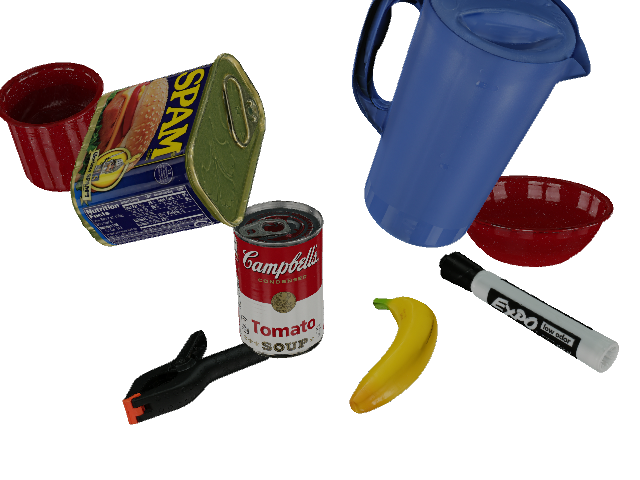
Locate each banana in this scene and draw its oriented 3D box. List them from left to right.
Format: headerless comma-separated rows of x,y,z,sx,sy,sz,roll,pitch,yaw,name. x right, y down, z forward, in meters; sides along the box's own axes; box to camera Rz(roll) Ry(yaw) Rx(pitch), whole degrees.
0.074,0.100,0.992,0.070,0.037,0.197,-22,17,19,banana

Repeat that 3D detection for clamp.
-0.131,0.140,1.123,0.120,0.039,0.171,-10,19,36,clamp

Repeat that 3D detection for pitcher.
0.111,-0.114,0.944,0.144,0.149,0.243,-10,-38,-28,pitcher

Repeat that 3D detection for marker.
0.115,0.038,0.612,0.020,0.020,0.121,0,25,-47,marker

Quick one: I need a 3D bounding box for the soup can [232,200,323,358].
-0.031,0.030,0.815,0.068,0.102,0.068,-1,29,0,soup can

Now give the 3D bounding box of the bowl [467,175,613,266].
0.212,-0.016,1.084,0.162,0.055,0.162,-1,23,0,bowl

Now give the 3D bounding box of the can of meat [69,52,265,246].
-0.085,-0.049,0.599,0.084,0.102,0.057,-11,-44,24,can of meat

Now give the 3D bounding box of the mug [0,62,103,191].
-0.233,-0.105,0.949,0.093,0.081,0.117,-14,45,-8,mug
